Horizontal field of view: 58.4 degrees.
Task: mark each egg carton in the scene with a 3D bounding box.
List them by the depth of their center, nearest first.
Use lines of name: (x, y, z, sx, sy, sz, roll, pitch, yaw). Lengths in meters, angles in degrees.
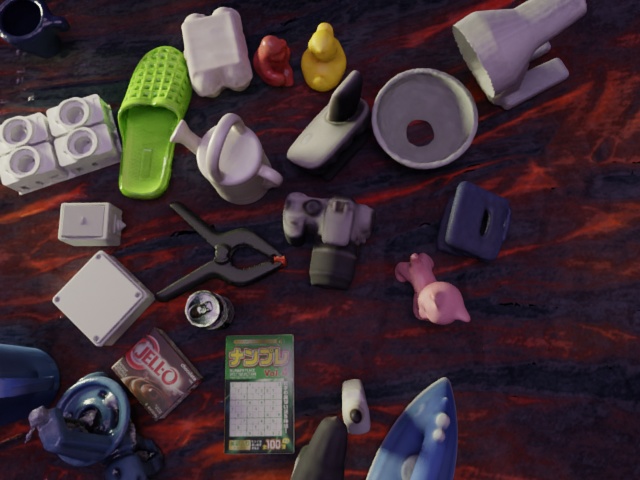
egg carton: (-0.175, -0.317, 0.967, 0.107, 0.069, 0.150, -14, 79, 0)

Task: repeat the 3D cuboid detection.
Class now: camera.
camera: (0.008, 0.003, 0.881, 0.143, 0.101, 0.137, 8, 80, 4)

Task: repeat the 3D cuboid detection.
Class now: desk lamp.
desk lamp: (0.297, -0.290, 0.866, 0.203, 0.213, 0.118, -28, 79, -3)

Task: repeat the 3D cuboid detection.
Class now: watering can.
watering can: (-0.141, -0.126, 0.865, 0.172, 0.194, 0.101, 3, 79, 3)

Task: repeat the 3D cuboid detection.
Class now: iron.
iron: (0.139, 0.316, 0.793, 0.118, 0.141, 0.258, 21, 81, 7)

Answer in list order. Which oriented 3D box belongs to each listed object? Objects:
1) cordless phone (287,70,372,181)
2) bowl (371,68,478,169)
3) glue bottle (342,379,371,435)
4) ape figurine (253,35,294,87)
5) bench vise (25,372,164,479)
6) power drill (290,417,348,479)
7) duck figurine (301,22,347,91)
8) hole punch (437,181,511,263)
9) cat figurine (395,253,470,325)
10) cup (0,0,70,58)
cordless phone: (0.013, -0.179, 0.872, 0.094, 0.185, 0.148, 37, 83, 9)
bowl: (0.164, -0.184, 0.923, 0.167, 0.075, 0.167, 0, 79, 3)
glue bottle: (0.049, 0.237, 0.797, 0.037, 0.173, 0.078, -10, 79, 1)
ape figurine: (-0.076, -0.303, 0.948, 0.076, 0.092, 0.078, 25, 81, 7)
bench vise: (-0.296, 0.273, 0.782, 0.207, 0.220, 0.121, 38, 83, 9)
power drill: (-0.011, 0.338, 0.762, 0.075, 0.208, 0.230, 16, 80, 6)
duck figurine: (0.005, -0.307, 0.948, 0.077, 0.086, 0.104, 6, 79, 4)
hole punch: (0.241, -0.027, 0.880, 0.101, 0.091, 0.109, 15, 80, 6)
cat figurine: (0.166, 0.075, 0.851, 0.067, 0.118, 0.128, -27, 79, -2)
cup: (-0.470, -0.354, 0.975, 0.117, 0.095, 0.092, 2, 79, 3)
